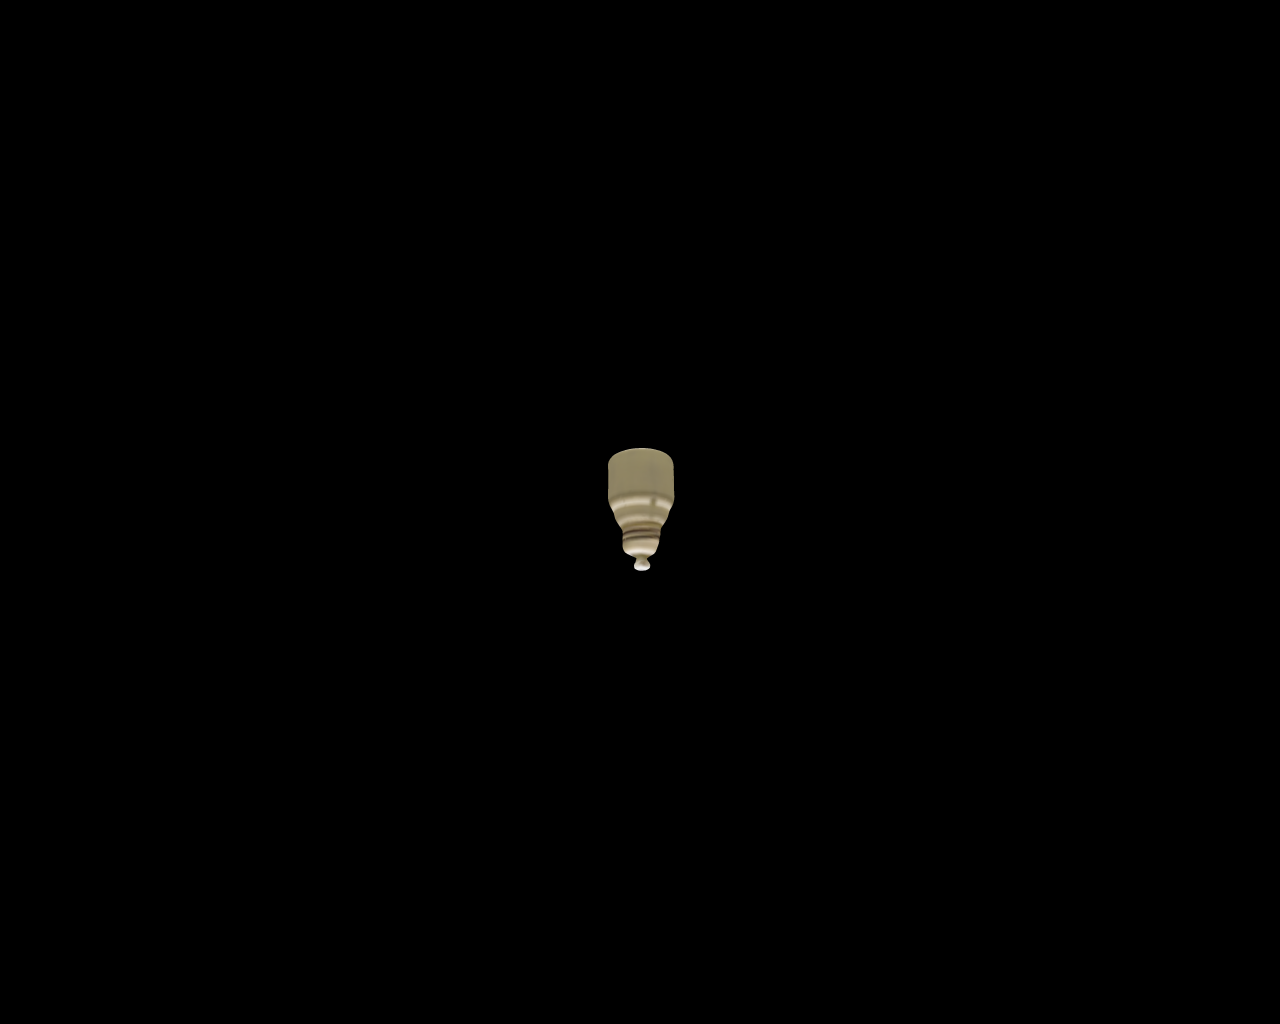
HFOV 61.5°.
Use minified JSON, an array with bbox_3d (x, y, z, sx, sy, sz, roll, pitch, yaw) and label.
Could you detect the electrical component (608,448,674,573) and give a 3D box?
[{"bbox_3d":[0.001,-0.003,0.650,0.040,0.078,0.040,0,-18,0],"label":"electrical component"}]
